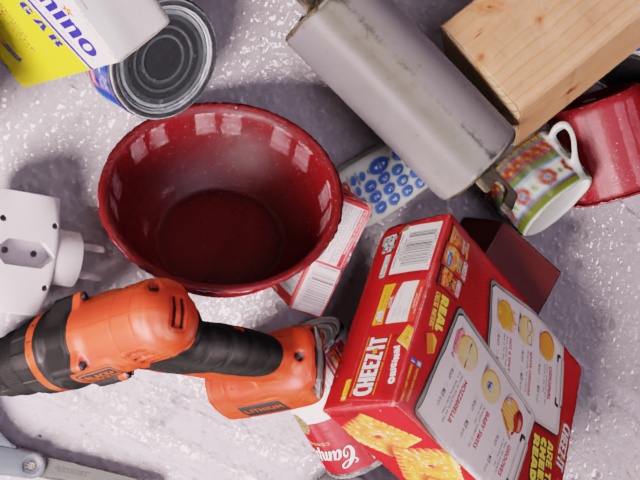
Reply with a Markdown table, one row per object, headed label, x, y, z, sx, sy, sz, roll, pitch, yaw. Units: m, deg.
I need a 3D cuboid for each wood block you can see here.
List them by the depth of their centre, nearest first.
| label | x | y | z | sx | sy | sz | roll | pitch | yaw |
| --- | --- | --- | --- | --- | --- | --- | --- | --- | --- |
| wood block | 0.201 | -0.179 | 0.810 | 0.206 | 0.091 | 0.090 | -39 | 75 | -1 |

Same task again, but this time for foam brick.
| label | x | y | z | sx | sy | sz | roll | pitch | yaw |
| --- | --- | --- | --- | --- | --- | --- | --- | --- | --- |
| foam brick | 0.145 | 0.025 | 0.866 | 0.078 | 0.053 | 0.051 | 38 | 76 | -25 |

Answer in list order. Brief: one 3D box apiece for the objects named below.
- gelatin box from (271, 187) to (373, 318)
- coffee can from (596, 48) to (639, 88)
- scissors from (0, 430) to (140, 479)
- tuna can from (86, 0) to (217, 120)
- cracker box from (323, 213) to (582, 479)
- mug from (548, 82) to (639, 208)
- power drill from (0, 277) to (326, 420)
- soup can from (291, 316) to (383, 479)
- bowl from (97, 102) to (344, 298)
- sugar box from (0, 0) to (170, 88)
| label | x | y | z | sx | sy | sz | roll | pitch | yaw |
| --- | --- | --- | --- | --- | --- | --- | --- | --- | --- |
| gelatin box | -0.005 | 0.001 | 0.761 | 0.030 | 0.073 | 0.089 | 21 | 99 | -28 |
| coffee can | 0.292 | -0.198 | 0.901 | 0.102 | 0.103 | 0.140 | 27 | 81 | -27 |
| scissors | -0.200 | 0.130 | 0.710 | 0.201 | 0.016 | 0.096 | 2 | 92 | -29 |
| tuna can | -0.111 | -0.124 | 0.710 | 0.086 | 0.034 | 0.086 | -23 | 128 | -32 |
| cracker box | 0.108 | 0.111 | 0.798 | 0.213 | 0.072 | 0.164 | 46 | 49 | -33 |
| mug | 0.248 | -0.085 | 0.898 | 0.117 | 0.093 | 0.081 | -27 | 101 | -36 |
| power drill | -0.102 | 0.079 | 0.695 | 0.187 | 0.185 | 0.057 | 17 | 64 | -46 |
| soup can | 0.010 | 0.116 | 0.792 | 0.068 | 0.069 | 0.102 | -37 | 109 | -21 |
| bowl | -0.067 | -0.017 | 0.722 | 0.162 | 0.055 | 0.162 | 3 | 53 | -4 |
| sugar box | -0.161 | -0.142 | 0.620 | 0.048 | 0.176 | 0.093 | -43 | 112 | -20 |
